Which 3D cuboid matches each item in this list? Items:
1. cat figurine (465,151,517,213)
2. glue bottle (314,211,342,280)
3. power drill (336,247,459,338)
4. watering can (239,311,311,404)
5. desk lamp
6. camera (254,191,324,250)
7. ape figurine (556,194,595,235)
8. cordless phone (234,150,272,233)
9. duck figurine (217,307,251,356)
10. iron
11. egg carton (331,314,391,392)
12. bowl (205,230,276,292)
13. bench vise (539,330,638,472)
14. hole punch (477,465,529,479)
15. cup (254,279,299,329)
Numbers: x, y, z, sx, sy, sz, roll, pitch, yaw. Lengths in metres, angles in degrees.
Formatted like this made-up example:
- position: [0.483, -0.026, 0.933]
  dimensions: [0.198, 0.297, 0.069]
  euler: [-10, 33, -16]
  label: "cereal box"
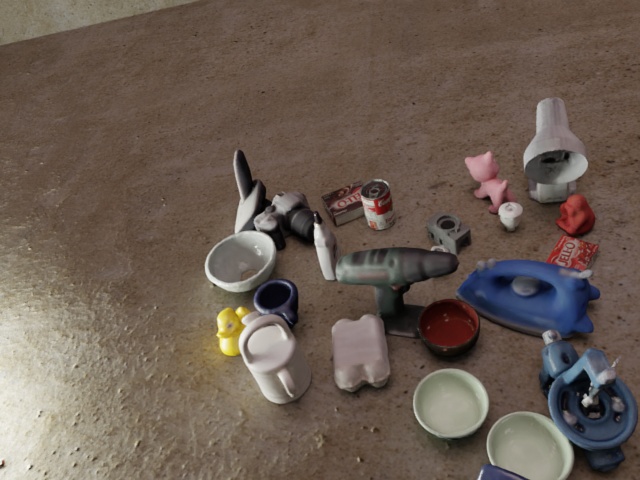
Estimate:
- position: [0.382, -0.141, 1.285]
  dimensions: [0.067, 0.118, 0.127]
  euler: [-26, 44, -8]
  label: "cat figurine"
- position: [0.011, 0.004, 1.224]
  dimensions: [0.037, 0.173, 0.078]
  euler: [-4, 45, 15]
  label: "glue bottle"
- position: [0.150, 0.090, 1.064]
  dimensions: [0.229, 0.209, 0.076]
  euler: [4, 48, 22]
  label: "power drill"
- position: [-0.093, 0.203, 1.043]
  dimensions: [0.172, 0.194, 0.101]
  euler: [23, 57, 36]
  label: "watering can"
- position: [0.491, -0.178, 1.216]
  dimensions: [0.117, 0.214, 0.203]
  euler: [-2, 46, 17]
  label: "desk lamp"
- position: [-0.065, -0.045, 1.354]
  dimensions: [0.143, 0.101, 0.136]
  euler: [-39, 47, -20]
  label: "camera"
- position: [0.523, -0.057, 1.171]
  dimensions: [0.076, 0.092, 0.078]
  euler: [5, 48, 23]
  label: "ape figurine"
- position: [-0.187, -0.116, 1.405]
  dimensions: [0.094, 0.185, 0.147]
  euler: [-12, 44, 8]
  label: "cordless phone"
- position: [-0.179, 0.174, 1.181]
  dimensions: [0.077, 0.086, 0.104]
  euler: [4, 48, 23]
  label: "duck figurine"
- position: [0.368, 0.083, 1.045]
  dimensions: [0.257, 0.142, 0.119]
  euler: [9, 50, 27]
  label: "iron"
- position: [0.074, 0.209, 1.071]
  dimensions: [0.107, 0.069, 0.150]
  euler: [-12, 43, 7]
  label: "egg carton"
- position: [-0.170, 0.061, 1.302]
  dimensions: [0.167, 0.075, 0.167]
  euler: [-10, 44, 10]
  label: "bowl"
- position: [0.379, 0.212, 0.853]
  dimensions: [0.121, 0.220, 0.206]
  euler: [-28, 44, -10]
  label: "bench vise"
- position: [0.266, 0.389, 0.807]
  dimensions: [0.108, 0.091, 0.101]
  euler: [15, 53, 31]
  label: "hole punch"
- position: [-0.072, 0.147, 1.165]
  dimensions: [0.092, 0.095, 0.117]
  euler: [-33, 45, -14]
  label: "cup"
